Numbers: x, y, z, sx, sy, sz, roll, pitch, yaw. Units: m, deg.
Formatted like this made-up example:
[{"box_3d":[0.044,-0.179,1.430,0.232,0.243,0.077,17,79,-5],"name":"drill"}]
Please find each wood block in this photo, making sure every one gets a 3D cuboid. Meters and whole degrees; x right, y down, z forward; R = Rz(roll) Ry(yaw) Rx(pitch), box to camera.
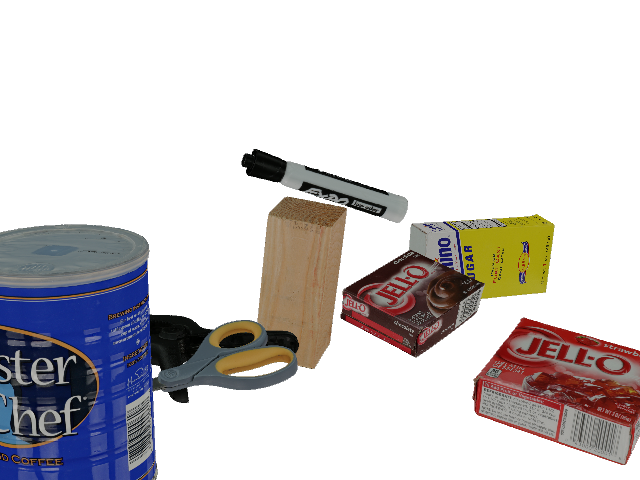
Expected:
[{"box_3d":[-0.028,0.056,1.454,0.090,0.206,0.090,11,21,11],"name":"wood block"}]

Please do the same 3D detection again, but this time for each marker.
[{"box_3d":[0.003,-0.038,0.732,0.121,0.020,0.020,17,-6,-19],"name":"marker"}]

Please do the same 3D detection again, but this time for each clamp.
[{"box_3d":[-0.151,0.111,1.090,0.210,0.036,0.164,9,19,33],"name":"clamp"}]

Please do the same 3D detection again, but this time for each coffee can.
[{"box_3d":[-0.145,0.071,0.601,0.103,0.140,0.103,0,15,0],"name":"coffee can"}]

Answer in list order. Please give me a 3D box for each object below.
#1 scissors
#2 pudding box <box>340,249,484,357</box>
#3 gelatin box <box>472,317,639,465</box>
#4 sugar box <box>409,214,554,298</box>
[{"box_3d":[-0.121,0.106,0.906,0.201,0.016,0.096,-5,31,-9],"name":"scissors"},{"box_3d":[0.087,0.057,1.011,0.090,0.039,0.113,26,34,31],"name":"pudding box"},{"box_3d":[0.140,0.081,0.597,0.089,0.030,0.073,16,31,26],"name":"gelatin box"},{"box_3d":[0.192,0.023,1.286,0.176,0.093,0.048,-6,20,-23],"name":"sugar box"}]
